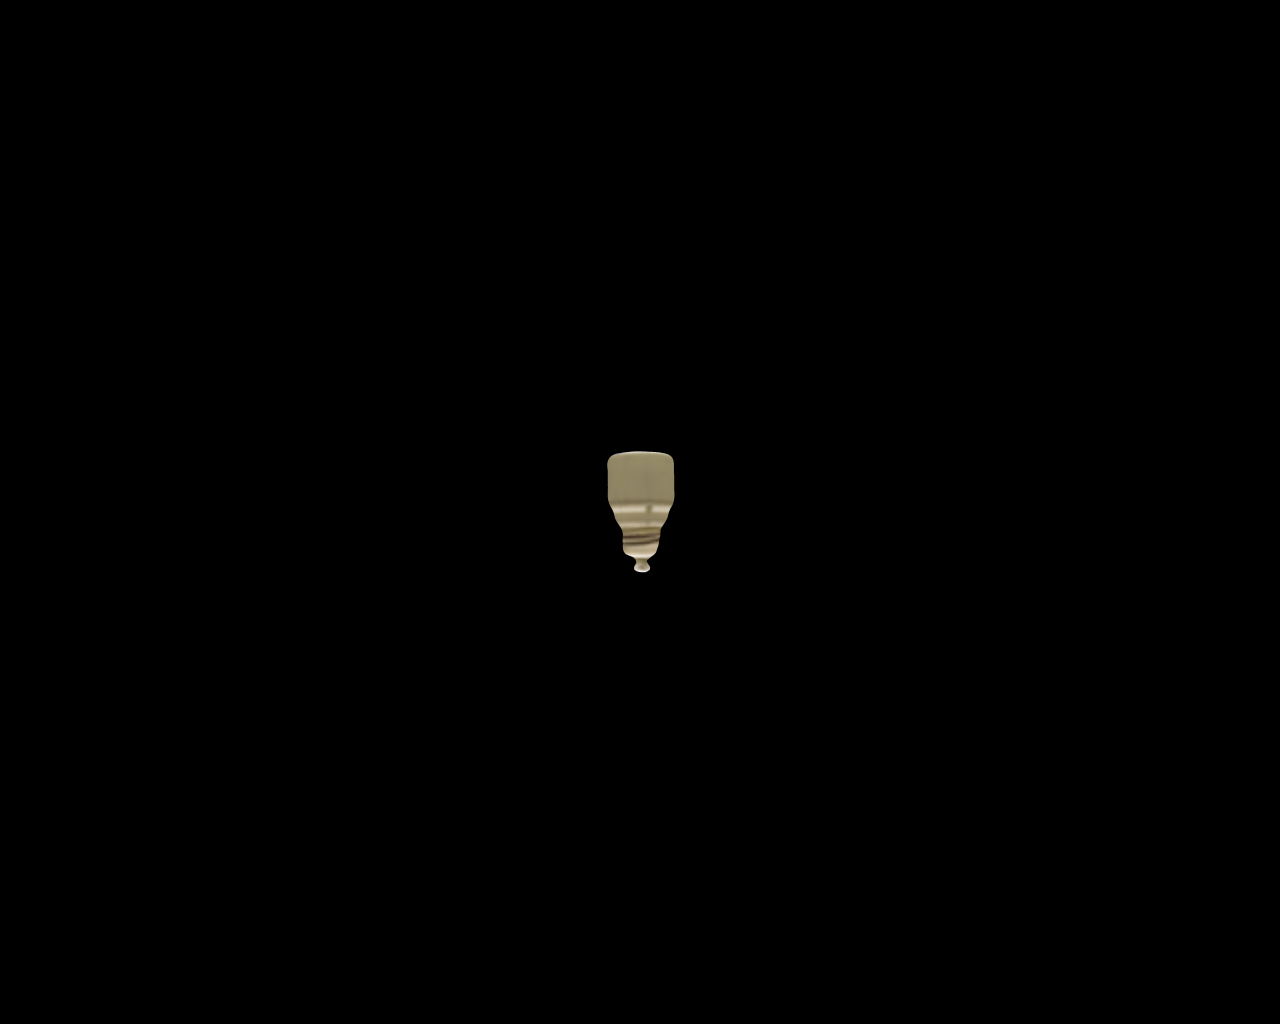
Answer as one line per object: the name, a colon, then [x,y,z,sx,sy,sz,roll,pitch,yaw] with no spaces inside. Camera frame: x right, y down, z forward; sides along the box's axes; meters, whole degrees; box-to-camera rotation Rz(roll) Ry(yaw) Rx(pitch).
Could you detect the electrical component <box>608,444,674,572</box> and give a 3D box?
electrical component: [0.001,-0.003,0.650,0.040,0.078,0.040,0,-2,0]
